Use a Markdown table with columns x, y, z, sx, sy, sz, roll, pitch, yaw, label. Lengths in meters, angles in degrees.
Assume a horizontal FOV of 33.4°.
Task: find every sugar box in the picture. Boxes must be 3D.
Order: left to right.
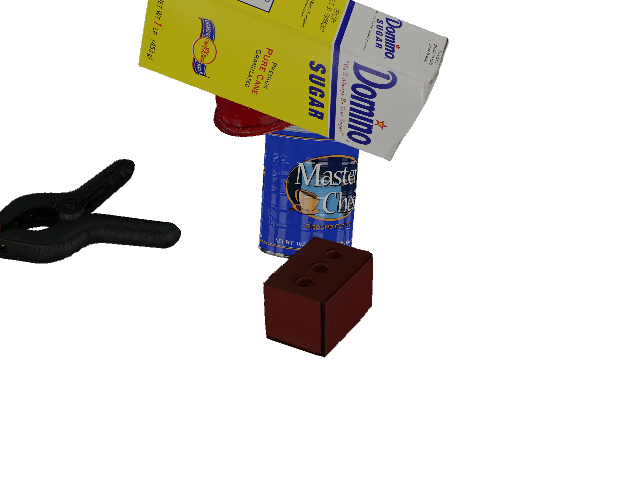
| x | y | z | sx | sy | sz | roll | pitch | yaw | label |
| --- | --- | --- | --- | --- | --- | --- | --- | --- | --- |
| -0.020 | -0.116 | 0.660 | 0.176 | 0.048 | 0.093 | 22 | -29 | -3 | sugar box |

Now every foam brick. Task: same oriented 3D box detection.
| x | y | z | sx | sy | sz | roll | pitch | yaw | label |
| --- | --- | --- | --- | --- | --- | --- | --- | --- | --- |
| 0.000 | 0.041 | 0.800 | 0.053 | 0.051 | 0.078 | 15 | 35 | 25 | foam brick |

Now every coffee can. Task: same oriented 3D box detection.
| x | y | z | sx | sy | sz | roll | pitch | yaw | label |
| --- | --- | --- | --- | --- | --- | --- | --- | --- | --- |
| -0.012 | -0.058 | 1.142 | 0.103 | 0.140 | 0.103 | 4 | 12 | -1 | coffee can |

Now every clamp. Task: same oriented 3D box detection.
| x | y | z | sx | sy | sz | roll | pitch | yaw | label |
| --- | --- | --- | --- | --- | --- | --- | --- | --- | --- |
| -0.223 | -0.026 | 0.968 | 0.171 | 0.039 | 0.120 | -7 | 37 | -22 | clamp |

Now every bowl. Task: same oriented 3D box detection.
| x | y | z | sx | sy | sz | roll | pitch | yaw | label |
| --- | --- | --- | --- | --- | --- | --- | --- | --- | --- |
| -0.033 | -0.159 | 0.934 | 0.162 | 0.055 | 0.162 | -21 | 31 | 13 | bowl |
